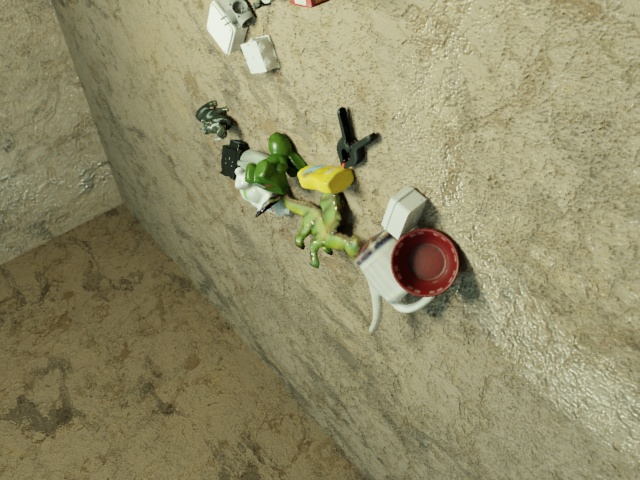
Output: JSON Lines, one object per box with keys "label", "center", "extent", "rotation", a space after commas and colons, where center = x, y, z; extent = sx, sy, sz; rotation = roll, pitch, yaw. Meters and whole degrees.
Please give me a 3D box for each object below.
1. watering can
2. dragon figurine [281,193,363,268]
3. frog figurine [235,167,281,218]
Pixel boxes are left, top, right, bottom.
{"label": "watering can", "center": [0.177, 0.109, 1.377], "extent": [0.105, 0.226, 0.341], "rotation": [-29, -13, -46]}
{"label": "dragon figurine", "center": [0.005, -0.078, 1.540], "extent": [0.123, 0.417, 0.237], "rotation": [-12, -35, -39]}
{"label": "frog figurine", "center": [-0.206, -0.173, 1.665], "extent": [0.124, 0.160, 0.135], "rotation": [-35, -4, -22]}
